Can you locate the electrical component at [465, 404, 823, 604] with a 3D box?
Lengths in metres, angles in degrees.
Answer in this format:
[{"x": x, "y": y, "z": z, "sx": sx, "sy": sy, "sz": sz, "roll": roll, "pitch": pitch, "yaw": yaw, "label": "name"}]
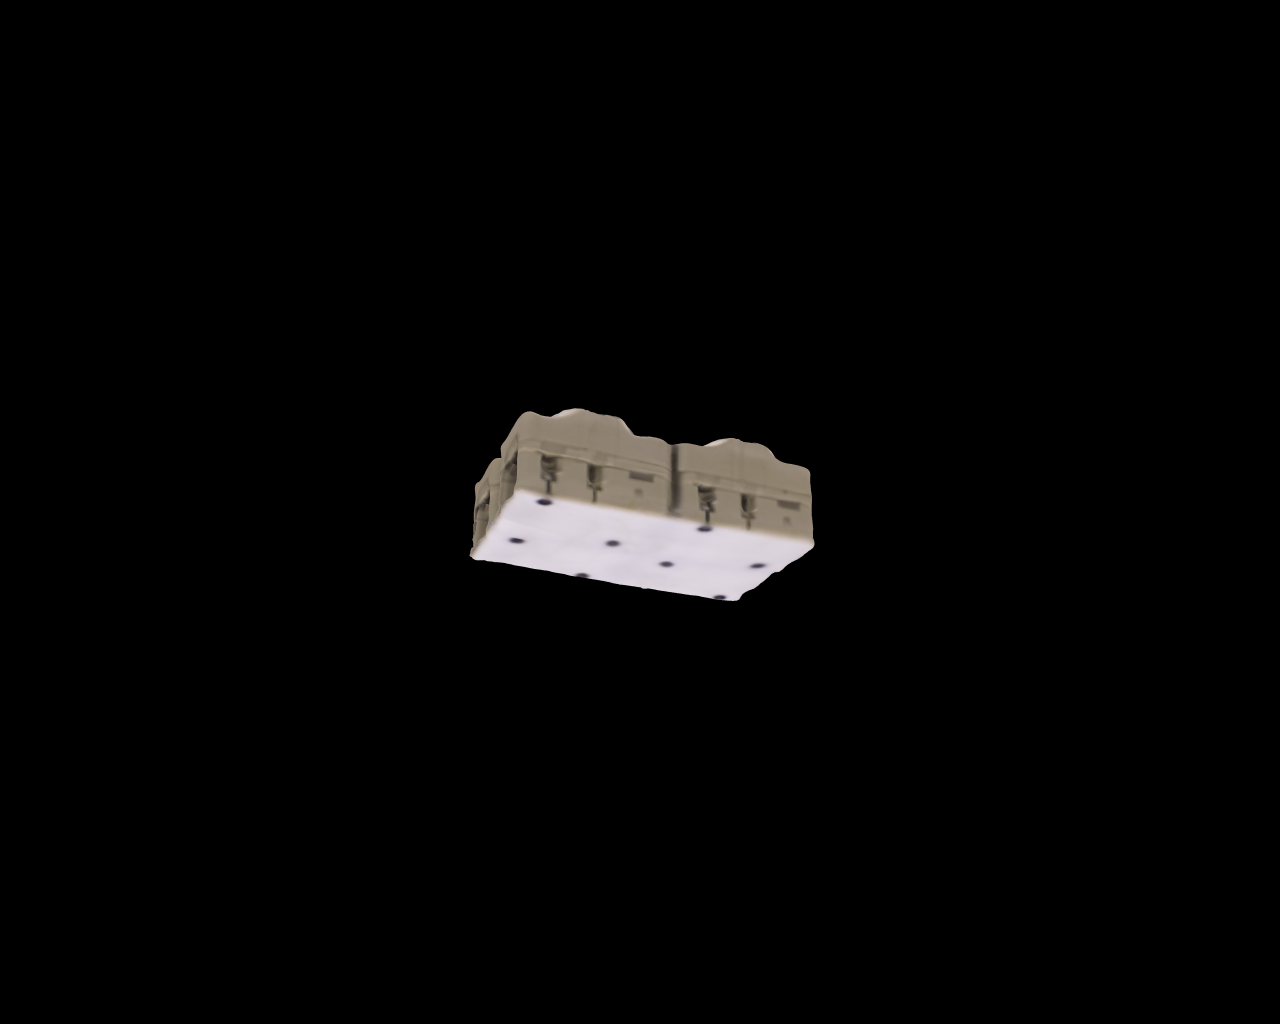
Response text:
[{"x": 0.001, "y": -0.003, "z": 0.650, "sx": 0.186, "sy": 0.060, "sz": 0.105, "roll": 10, "pitch": -28, "yaw": -20, "label": "electrical component"}]
